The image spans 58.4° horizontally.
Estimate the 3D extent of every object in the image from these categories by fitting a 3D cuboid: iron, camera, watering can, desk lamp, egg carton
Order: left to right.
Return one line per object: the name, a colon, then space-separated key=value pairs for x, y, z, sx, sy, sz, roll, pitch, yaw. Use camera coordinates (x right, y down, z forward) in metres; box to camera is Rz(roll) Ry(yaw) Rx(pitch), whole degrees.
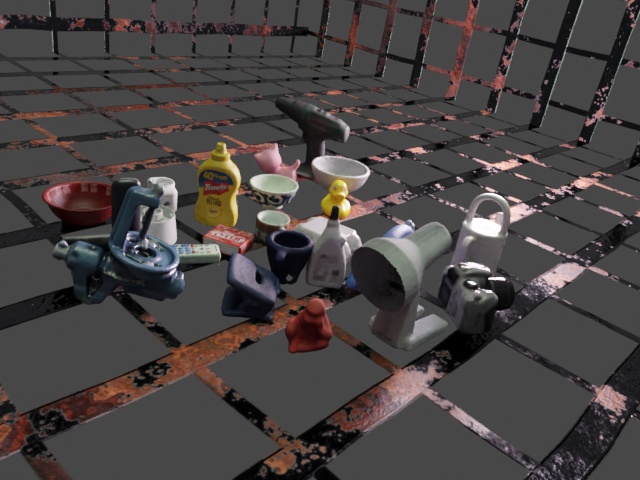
egg carton: x=0.011 y=0.004 z=1.248 sx=0.150 sy=0.069 sz=0.107 roll=23 pitch=29 yaw=24
iron: x=0.153 y=0.026 z=1.173 sx=0.118 sy=0.141 sz=0.259 roll=20 pitch=28 yaw=20
desk lamp: x=0.145 y=0.078 z=0.987 sx=0.204 sy=0.213 sz=0.117 roll=-17 pitch=37 yaw=-42
camera: x=0.317 y=0.104 z=1.122 sx=0.137 sy=0.101 sz=0.143 roll=4 pitch=27 yaw=-13
watering can: x=0.362 y=-0.014 z=1.268 sx=0.100 sy=0.194 sz=0.173 roll=17 pitch=27 yaw=15

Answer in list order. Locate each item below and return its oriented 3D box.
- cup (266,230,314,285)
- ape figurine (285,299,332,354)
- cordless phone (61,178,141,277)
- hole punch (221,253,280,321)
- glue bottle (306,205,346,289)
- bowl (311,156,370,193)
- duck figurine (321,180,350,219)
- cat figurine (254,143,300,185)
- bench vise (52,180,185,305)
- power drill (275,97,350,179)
cup: x=-0.066 y=0.045 z=1.111 sx=0.091 sy=0.095 sz=0.118 roll=14 pitch=27 yaw=8
ape figurine: x=-0.014 y=0.138 z=0.947 sx=0.077 sy=0.092 sz=0.076 roll=21 pitch=28 yaw=21
cordless phone: x=-0.392 y=-0.030 z=1.044 sx=0.148 sy=0.185 sz=0.094 roll=-6 pitch=30 yaw=-28
hole punch: x=-0.121 y=0.081 z=1.025 sx=0.101 sy=0.091 sz=0.108 roll=6 pitch=27 yaw=-7
glue bottle: x=0.019 y=0.012 z=1.119 sx=0.078 sy=0.173 sz=0.037 roll=7 pitch=26 yaw=-5
bowl: x=0.054 y=-0.175 z=1.614 sx=0.167 sy=0.075 sz=0.167 roll=8 pitch=26 yaw=-4
duck figurine: x=0.045 y=-0.114 z=1.476 sx=0.077 sy=0.086 sz=0.104 roll=6 pitch=27 yaw=-8
cat figurine: x=-0.117 y=-0.202 z=1.558 sx=0.128 sy=0.118 sz=0.067 roll=8 pitch=26 yaw=-4
bench vise: x=-0.329 y=0.008 z=0.951 sx=0.208 sy=0.220 sz=0.121 roll=-6 pitch=30 yaw=-29
power drill: x=-0.034 y=-0.293 z=1.667 sx=0.229 sy=0.208 sz=0.076 roll=15 pitch=27 yaw=10
